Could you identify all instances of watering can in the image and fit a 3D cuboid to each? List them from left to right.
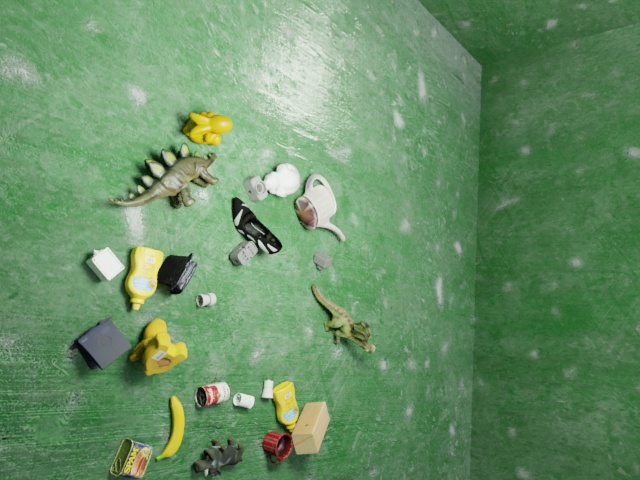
[{"bbox_3d":[0.007,-0.113,2.247,0.228,0.103,0.343,-36,112,-44],"label":"watering can"}]

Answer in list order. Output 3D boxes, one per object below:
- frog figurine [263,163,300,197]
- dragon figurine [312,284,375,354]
[{"bbox_3d":[-0.156,-0.241,2.071,0.160,0.123,0.136,-6,111,-60],"label":"frog figurine"},{"bbox_3d":[0.126,0.355,2.234,0.124,0.242,0.403,-51,125,-32],"label":"dragon figurine"}]
